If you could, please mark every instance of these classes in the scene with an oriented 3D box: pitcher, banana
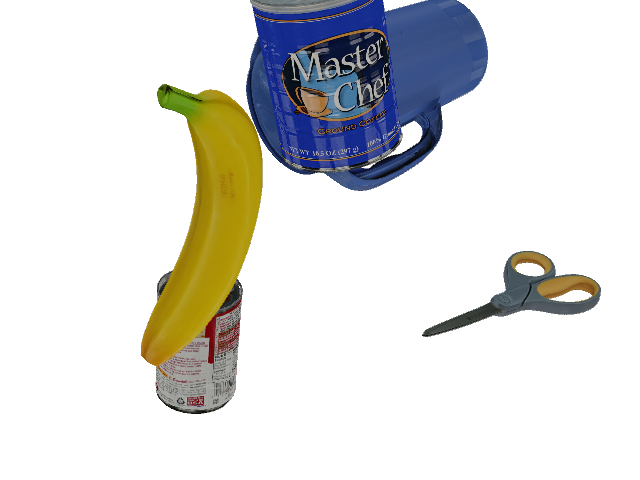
[{"bbox_3d":[0.060,-0.159,1.088,0.242,0.149,0.145,-26,30,-32],"label":"pitcher"},{"bbox_3d":[-0.067,-0.011,0.607,0.069,0.198,0.037,-11,42,-24],"label":"banana"}]

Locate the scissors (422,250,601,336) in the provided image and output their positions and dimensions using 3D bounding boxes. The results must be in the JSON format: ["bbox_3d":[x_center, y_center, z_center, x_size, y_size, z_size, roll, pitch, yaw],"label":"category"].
[{"bbox_3d":[0.155,0.045,0.936,0.201,0.016,0.096,-5,34,-26],"label":"scissors"}]

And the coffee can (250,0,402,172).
[{"bbox_3d":[0.006,-0.139,0.849,0.103,0.140,0.103,-8,31,5],"label":"coffee can"}]

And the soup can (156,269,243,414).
[{"bbox_3d":[-0.100,0.081,0.868,0.068,0.102,0.068,5,30,-3],"label":"soup can"}]
